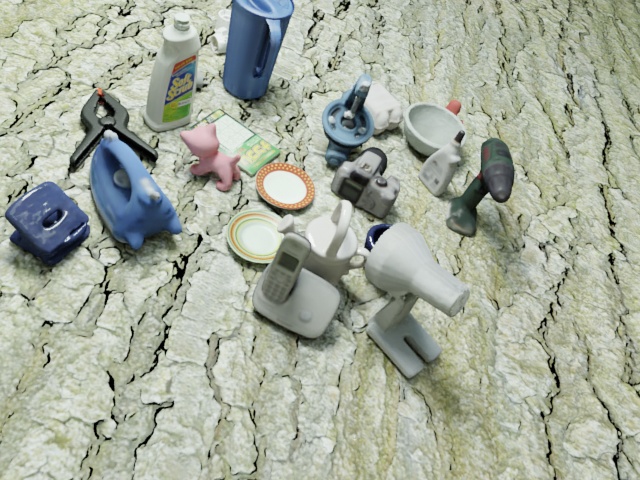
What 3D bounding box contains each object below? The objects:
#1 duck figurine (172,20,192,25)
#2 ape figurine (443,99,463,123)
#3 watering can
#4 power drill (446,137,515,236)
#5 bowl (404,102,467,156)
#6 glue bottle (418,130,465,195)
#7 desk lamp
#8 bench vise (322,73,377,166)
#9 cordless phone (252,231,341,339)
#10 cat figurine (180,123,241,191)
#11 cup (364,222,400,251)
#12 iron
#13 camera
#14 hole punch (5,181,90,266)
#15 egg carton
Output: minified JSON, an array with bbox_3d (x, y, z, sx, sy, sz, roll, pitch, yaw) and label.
[{"bbox_3d":[-0.331,-0.493,1.369,0.078,0.086,0.104,7,52,-16],"label":"duck figurine"},{"bbox_3d":[0.338,-0.324,1.487,0.076,0.092,0.077,-26,66,-34],"label":"ape figurine"},{"bbox_3d":[0.009,0.005,1.039,0.173,0.194,0.101,0,54,-21],"label":"watering can"},{"bbox_3d":[0.355,-0.108,1.249,0.075,0.208,0.229,20,49,-4],"label":"power drill"},{"bbox_3d":[0.275,-0.262,1.426,0.168,0.074,0.167,11,51,-13],"label":"bowl"},{"bbox_3d":[0.287,-0.183,1.305,0.037,0.173,0.078,-19,62,-31],"label":"glue bottle"},{"bbox_3d":[0.162,0.101,1.010,0.118,0.213,0.203,-29,68,-35],"label":"desk lamp"},{"bbox_3d":[0.063,-0.302,1.282,0.122,0.219,0.207,3,53,-18],"label":"bench vise"},{"bbox_3d":[-0.028,0.074,0.977,0.147,0.185,0.094,26,49,0],"label":"cordless phone"},{"bbox_3d":[-0.215,-0.177,1.147,0.128,0.117,0.067,27,49,2],"label":"cat figurine"},{"bbox_3d":[0.128,0.021,1.138,0.091,0.095,0.118,34,50,7],"label":"cup"},{"bbox_3d":[-0.349,-0.114,1.032,0.119,0.141,0.258,-25,65,-34],"label":"iron"},{"bbox_3d":[0.117,-0.144,1.258,0.143,0.100,0.137,30,49,4],"label":"camera"},{"bbox_3d":[-0.451,-0.030,0.961,0.101,0.091,0.109,31,49,5],"label":"hole punch"},{"bbox_3d":[0.134,-0.334,1.432,0.107,0.069,0.150,-25,66,-34],"label":"egg carton"}]
